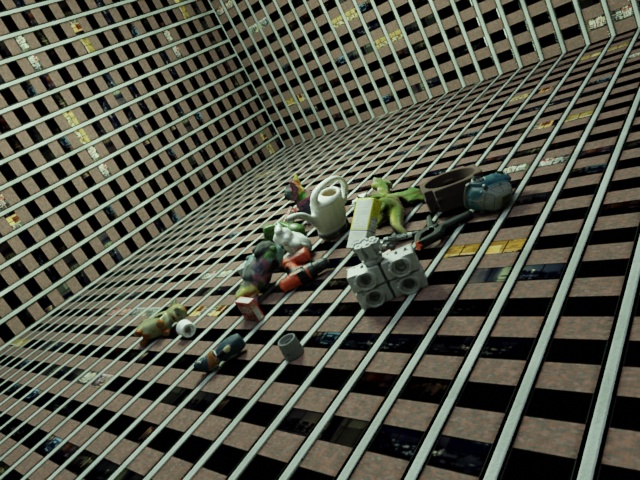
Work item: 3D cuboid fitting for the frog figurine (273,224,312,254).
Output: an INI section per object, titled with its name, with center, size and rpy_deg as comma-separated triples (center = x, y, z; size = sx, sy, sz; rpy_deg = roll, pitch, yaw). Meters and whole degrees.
[frog figurine]
center = -0.105, 0.000, 1.906
size = 0.122, 0.157, 0.139
rpy_deg = -25, 18, 2

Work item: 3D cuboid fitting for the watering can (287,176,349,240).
[watering can]
center = 0.006, -0.097, 1.924
size = 0.104, 0.220, 0.354
rpy_deg = 12, 40, 37

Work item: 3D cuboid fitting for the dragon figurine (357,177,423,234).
[dragon figurine]
center = 0.280, -0.134, 1.845
size = 0.244, 0.119, 0.416
rpy_deg = -26, 34, -15
